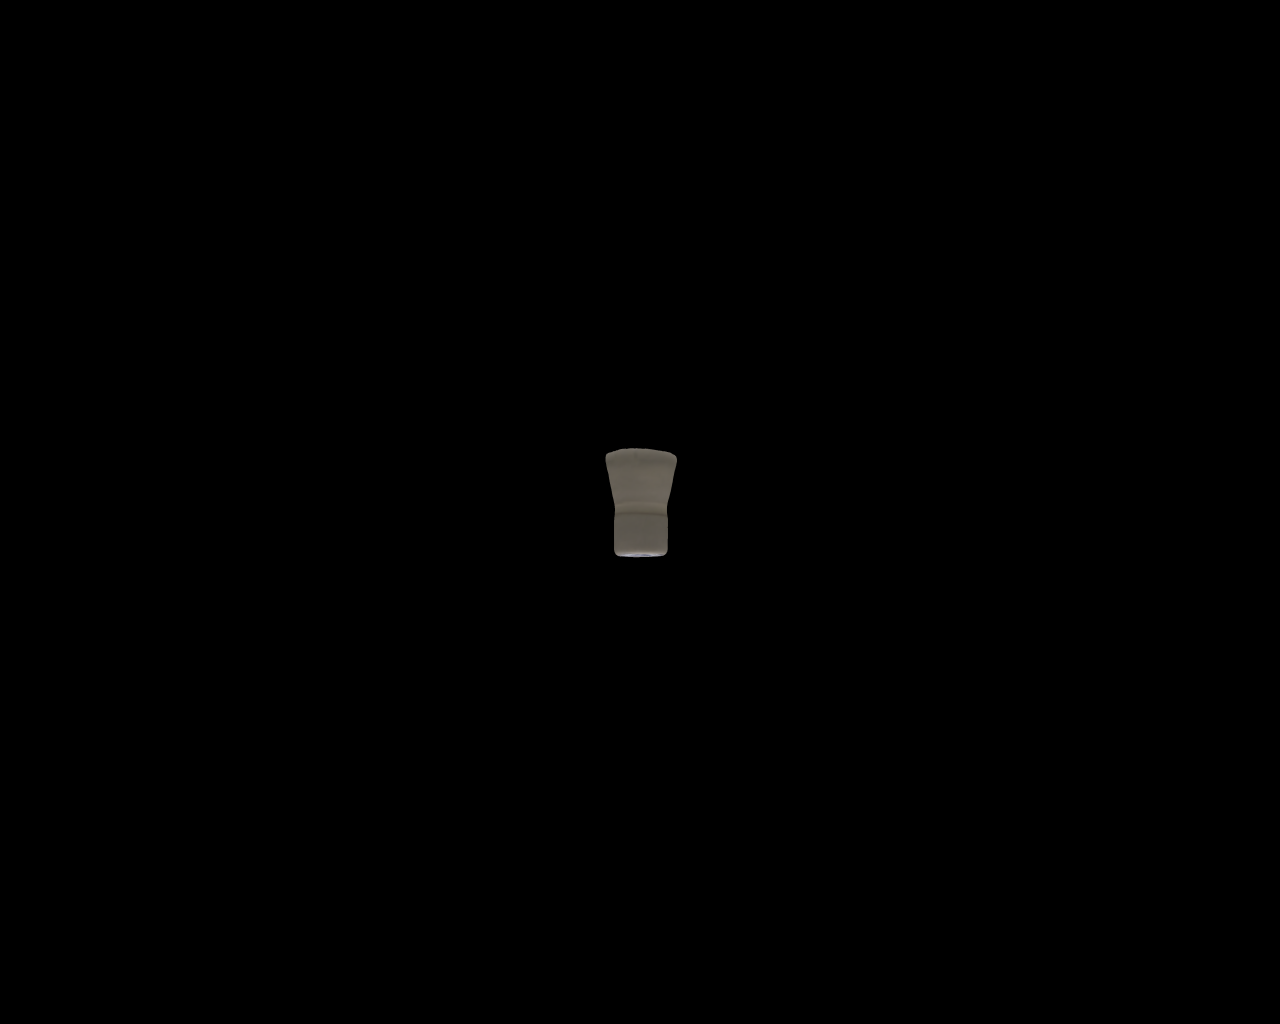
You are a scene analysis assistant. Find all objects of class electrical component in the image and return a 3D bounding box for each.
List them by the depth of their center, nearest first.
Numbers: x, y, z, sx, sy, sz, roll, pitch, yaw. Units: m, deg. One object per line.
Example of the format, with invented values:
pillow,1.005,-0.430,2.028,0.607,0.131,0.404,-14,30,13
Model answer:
electrical component,0.001,-0.003,0.650,0.044,0.065,0.044,0,-7,0
